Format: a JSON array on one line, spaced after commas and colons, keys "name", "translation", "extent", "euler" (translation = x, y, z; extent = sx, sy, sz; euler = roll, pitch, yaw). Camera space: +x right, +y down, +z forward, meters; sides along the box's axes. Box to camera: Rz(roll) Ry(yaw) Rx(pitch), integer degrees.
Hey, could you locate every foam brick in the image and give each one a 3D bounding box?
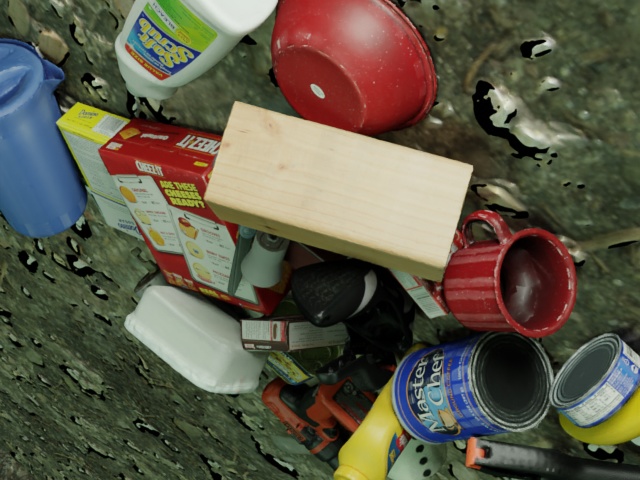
[{"name": "foam brick", "translation": [-0.007, 0.001, 1.108], "extent": [0.078, 0.053, 0.051], "euler": [37, 150, 6]}]

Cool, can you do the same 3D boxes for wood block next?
[{"name": "wood block", "translation": [0.017, -0.039, 0.909], "extent": [0.206, 0.090, 0.091], "euler": [16, 171, 7]}]

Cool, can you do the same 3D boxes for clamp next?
[{"name": "clamp", "translation": [0.239, 0.231, 1.078], "extent": [0.209, 0.036, 0.165], "euler": [20, 158, -34]}, {"name": "clamp", "translation": [0.045, 0.108, 1.163], "extent": [0.039, 0.120, 0.171], "euler": [7, 168, 25]}]

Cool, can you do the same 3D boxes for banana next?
[{"name": "banana", "translation": [0.276, 0.149, 0.973], "extent": [0.037, 0.069, 0.198], "euler": [6, 161, -27]}]

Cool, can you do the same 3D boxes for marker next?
[{"name": "marker", "translation": [-0.280, -0.056, 1.350], "extent": [0.020, 0.020, 0.121], "euler": [26, 157, 22]}]

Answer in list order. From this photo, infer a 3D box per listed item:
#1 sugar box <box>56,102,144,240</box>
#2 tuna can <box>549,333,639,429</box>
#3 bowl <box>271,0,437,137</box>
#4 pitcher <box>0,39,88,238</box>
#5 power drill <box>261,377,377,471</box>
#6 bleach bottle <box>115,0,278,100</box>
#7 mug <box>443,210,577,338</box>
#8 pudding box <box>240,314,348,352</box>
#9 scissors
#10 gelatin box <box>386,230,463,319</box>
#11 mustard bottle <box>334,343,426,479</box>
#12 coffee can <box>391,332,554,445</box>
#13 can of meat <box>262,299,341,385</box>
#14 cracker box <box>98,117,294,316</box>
[{"name": "sugar box", "translation": [-0.238, -0.076, 1.271], "extent": [0.093, 0.048, 0.176], "euler": [22, 149, 30]}, {"name": "tuna can", "translation": [0.248, 0.126, 0.957], "extent": [0.033, 0.086, 0.086], "euler": [41, 150, -8]}, {"name": "bowl", "translation": [0.014, -0.140, 0.890], "extent": [0.162, 0.055, 0.162], "euler": [29, 148, 19]}, {"name": "pitcher", "translation": [-0.373, -0.110, 1.285], "extent": [0.149, 0.144, 0.243], "euler": [23, 150, 22]}, {"name": "power drill", "translation": [0.021, 0.242, 1.396], "extent": [0.184, 0.057, 0.188], "euler": [43, 150, -6]}, {"name": "bleach bottle", "translation": [-0.129, -0.186, 0.984], "extent": [0.102, 0.068, 0.251], "euler": [44, 152, -6]}, {"name": "mug", "translation": [0.157, 0.029, 0.931], "extent": [0.082, 0.093, 0.117], "euler": [-8, 112, 58]}, {"name": "pudding box", "translation": [-0.020, 0.103, 1.209], "extent": [0.090, 0.113, 0.039], "euler": [-5, 90, 50]}, {"name": "scissors", "translation": [-0.088, -0.024, 1.091], "extent": [0.096, 0.016, 0.202], "euler": [20, 124, -22]}, {"name": "gelatin box", "translation": [0.102, 0.016, 0.984], "extent": [0.089, 0.073, 0.030], "euler": [49, 148, -15]}, {"name": "mustard bottle", "translation": [0.071, 0.208, 1.157], "extent": [0.058, 0.191, 0.096], "euler": [29, 149, 18]}, {"name": "coffee can", "translation": [0.151, 0.149, 1.078], "extent": [0.103, 0.102, 0.141], "euler": [46, 150, -10]}, {"name": "can of meat", "translation": [-0.036, 0.129, 1.309], "extent": [0.102, 0.057, 0.084], "euler": [43, 152, -5]}, {"name": "cracker box", "translation": [-0.132, -0.026, 1.193], "extent": [0.164, 0.072, 0.213], "euler": [15, 141, 35]}]
